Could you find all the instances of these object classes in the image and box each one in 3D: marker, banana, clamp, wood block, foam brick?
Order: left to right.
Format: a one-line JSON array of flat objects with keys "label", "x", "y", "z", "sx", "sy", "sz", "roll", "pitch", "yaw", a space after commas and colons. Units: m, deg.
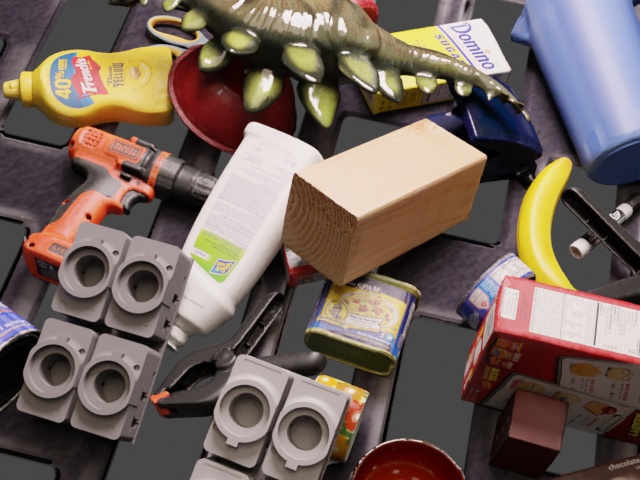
[{"label": "clamp", "x": -0.078, "y": 0.126, "z": 1.034, "sx": 0.171, "sy": 0.039, "sz": 0.120, "roll": -36, "pitch": 36, "yaw": -13}, {"label": "wood block", "x": 0.068, "y": -0.043, "z": 1.108, "sx": 0.091, "sy": 0.090, "sz": 0.205, "roll": 36, "pitch": 42, "yaw": 29}, {"label": "foam brick", "x": 0.198, "y": 0.186, "z": 1.017, "sx": 0.051, "sy": 0.078, "sz": 0.053, "roll": 17, "pitch": 57, "yaw": 4}, {"label": "banana", "x": 0.250, "y": -0.009, "z": 1.174, "sx": 0.069, "sy": 0.037, "sz": 0.198, "roll": 3, "pitch": 57, "yaw": -1}, {"label": "marker", "x": 0.325, "y": -0.018, "z": 1.198, "sx": 0.121, "sy": 0.020, "sz": 0.020, "roll": -36, "pitch": 66, "yaw": -24}, {"label": "clamp", "x": 0.342, "y": 0.029, "z": 1.134, "sx": 0.209, "sy": 0.036, "sz": 0.164, "roll": 13, "pitch": 54, "yaw": -13}]

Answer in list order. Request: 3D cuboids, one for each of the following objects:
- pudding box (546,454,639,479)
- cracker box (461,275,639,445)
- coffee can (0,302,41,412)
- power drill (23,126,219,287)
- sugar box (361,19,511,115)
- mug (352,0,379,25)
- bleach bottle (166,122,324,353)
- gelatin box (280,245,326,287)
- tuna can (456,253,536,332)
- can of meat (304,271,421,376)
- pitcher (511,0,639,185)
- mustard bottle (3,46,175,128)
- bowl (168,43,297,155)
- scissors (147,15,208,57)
[{"label": "pudding box", "x": 0.264, "y": 0.259, "z": 0.997, "sx": 0.113, "sy": 0.039, "sz": 0.090, "roll": -11, "pitch": 58, "yaw": -13}, {"label": "cracker box", "x": 0.256, "y": 0.118, "z": 1.015, "sx": 0.214, "sy": 0.164, "sz": 0.072, "roll": 13, "pitch": 59, "yaw": 3}, {"label": "coffee can", "x": -0.347, "y": 0.090, "z": 1.016, "sx": 0.140, "sy": 0.103, "sz": 0.102, "roll": 33, "pitch": 60, "yaw": 16}, {"label": "power drill", "x": -0.212, "y": -0.025, "z": 1.134, "sx": 0.184, "sy": 0.057, "sz": 0.187, "roll": 20, "pitch": 55, "yaw": 8}, {"label": "sugar box", "x": 0.132, "y": -0.212, "z": 1.293, "sx": 0.176, "sy": 0.048, "sz": 0.093, "roll": -14, "pitch": 59, "yaw": -12}, {"label": "mug", "x": 0.009, "y": -0.280, "z": 1.309, "sx": 0.117, "sy": 0.093, "sz": 0.081, "roll": -34, "pitch": 68, "yaw": 7}, {"label": "bleach bottle", "x": -0.096, "y": 0.002, "z": 1.105, "sx": 0.103, "sy": 0.068, "sz": 0.250, "roll": 25, "pitch": 71, "yaw": 25}, {"label": "gelatin box", "x": -0.008, "y": 0.001, "z": 1.149, "sx": 0.073, "sy": 0.030, "sz": 0.089, "roll": -11, "pitch": 58, "yaw": -10}, {"label": "tuna can", "x": 0.182, "y": 0.056, "z": 1.096, "sx": 0.086, "sy": 0.086, "sz": 0.034, "roll": -36, "pitch": 68, "yaw": -25}, {"label": "can of meat", "x": 0.042, "y": 0.081, "z": 1.085, "sx": 0.102, "sy": 0.057, "sz": 0.084, "roll": 17, "pitch": 59, "yaw": 7}, {"label": "pitcher", "x": 0.340, "y": -0.193, "z": 1.248, "sx": 0.144, "sy": 0.149, "sz": 0.243, "roll": 8, "pitch": 56, "yaw": -32}, {"label": "mustard bottle", "x": -0.265, "y": -0.175, "z": 1.225, "sx": 0.191, "sy": 0.058, "sz": 0.096, "roll": -3, "pitch": 63, "yaw": -7}, {"label": "bowl", "x": -0.088, "y": -0.175, "z": 1.210, "sx": 0.162, "sy": 0.055, "sz": 0.162, "roll": 15, "pitch": 53, "yaw": -21}, {"label": "scissors", "x": -0.130, "y": -0.214, "z": 1.289, "sx": 0.202, "sy": 0.016, "sz": 0.096, "roll": 26, "pitch": 60, "yaw": 12}]
